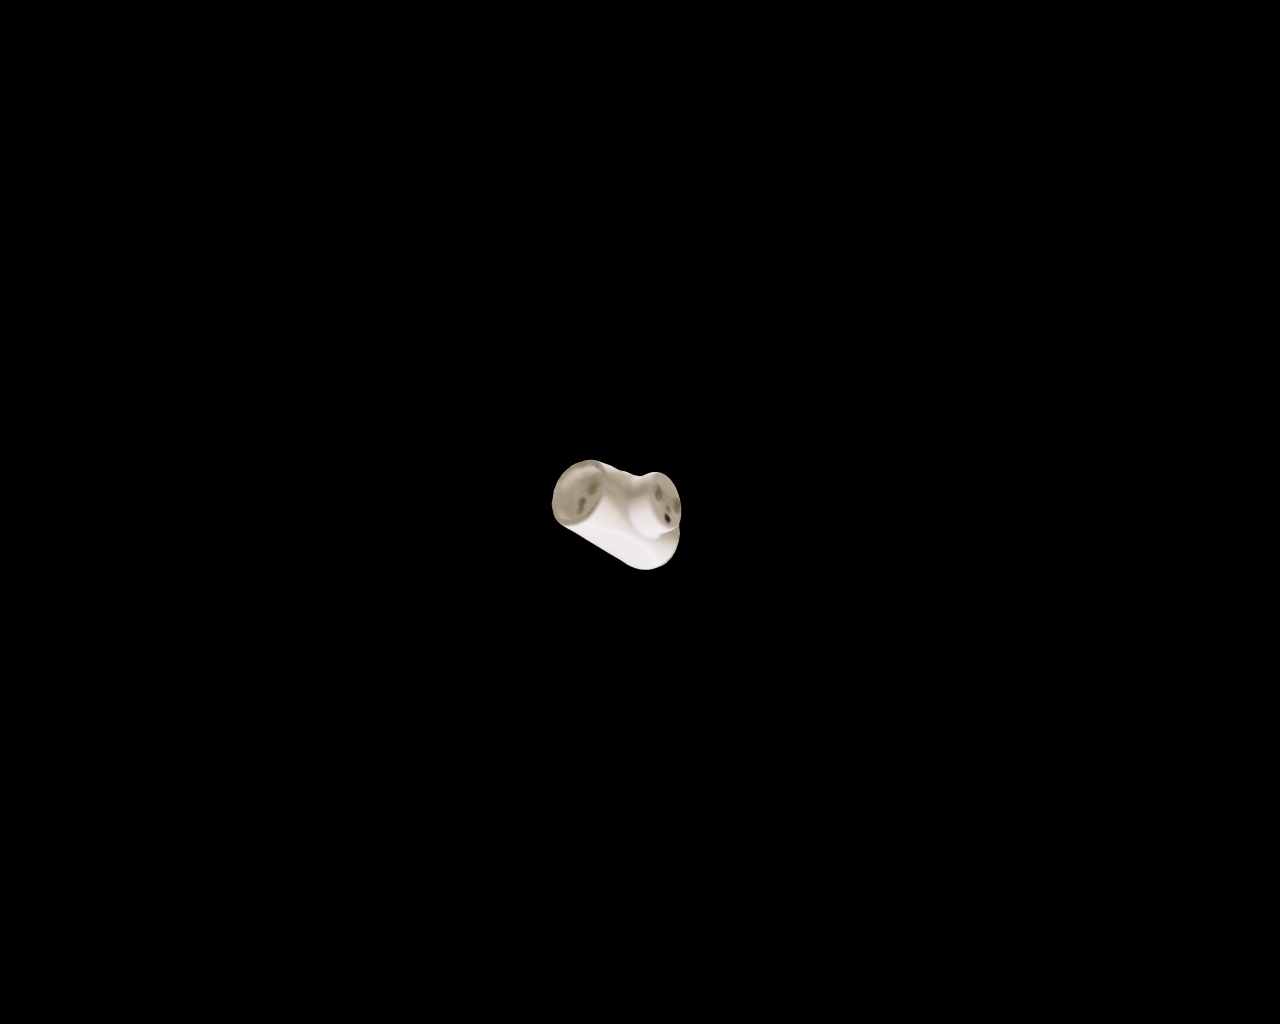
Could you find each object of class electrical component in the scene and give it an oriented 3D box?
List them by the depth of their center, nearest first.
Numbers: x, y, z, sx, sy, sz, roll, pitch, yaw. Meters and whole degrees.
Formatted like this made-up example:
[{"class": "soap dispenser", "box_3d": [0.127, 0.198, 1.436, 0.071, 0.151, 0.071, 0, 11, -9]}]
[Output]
[{"class": "electrical component", "box_3d": [0.001, -0.003, 0.650, 0.079, 0.044, 0.077, -19, -34, 31]}]
